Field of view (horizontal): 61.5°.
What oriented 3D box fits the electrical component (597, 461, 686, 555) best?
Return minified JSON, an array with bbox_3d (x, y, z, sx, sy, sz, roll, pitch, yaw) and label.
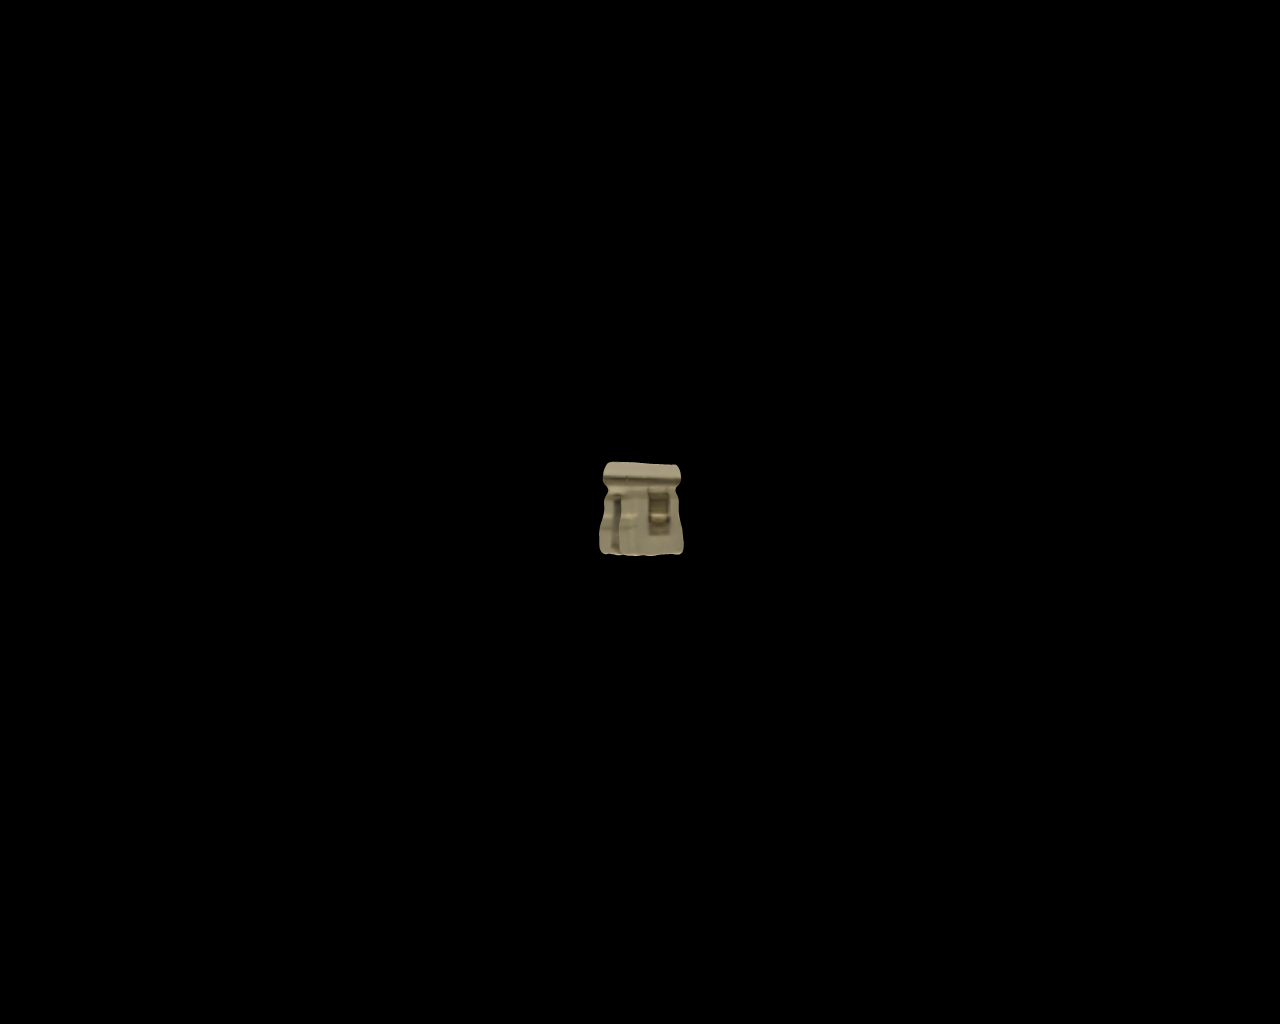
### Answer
[{"bbox_3d":[0.001,-0.003,0.650,0.048,0.055,0.066,0,0,-32],"label":"electrical component"}]
